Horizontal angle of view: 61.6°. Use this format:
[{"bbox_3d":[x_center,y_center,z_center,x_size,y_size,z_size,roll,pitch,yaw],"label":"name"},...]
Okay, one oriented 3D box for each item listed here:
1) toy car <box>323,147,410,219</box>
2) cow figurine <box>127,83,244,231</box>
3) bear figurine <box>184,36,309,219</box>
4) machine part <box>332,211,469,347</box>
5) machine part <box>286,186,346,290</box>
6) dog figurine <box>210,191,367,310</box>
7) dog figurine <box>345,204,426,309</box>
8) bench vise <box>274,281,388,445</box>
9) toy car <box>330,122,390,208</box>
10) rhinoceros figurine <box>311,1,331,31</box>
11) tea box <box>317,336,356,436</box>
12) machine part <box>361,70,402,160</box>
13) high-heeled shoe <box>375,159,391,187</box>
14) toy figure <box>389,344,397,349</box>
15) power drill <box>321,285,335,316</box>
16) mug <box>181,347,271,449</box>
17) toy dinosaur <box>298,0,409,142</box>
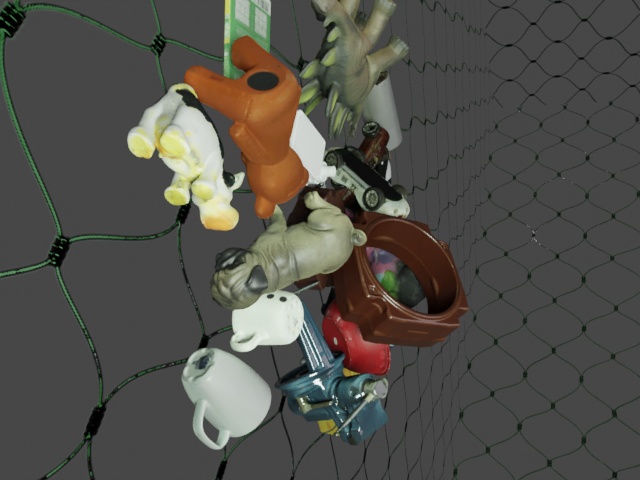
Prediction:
[{"bbox_3d":[0.078,-0.103,0.955,0.073,0.202,0.056,-12,136,-40],"label":"toy car"},{"bbox_3d":[-0.137,-0.088,0.611,0.167,0.068,0.098,64,30,-48],"label":"cow figurine"},{"bbox_3d":[-0.078,-0.134,0.686,0.120,0.132,0.195,-45,157,-26],"label":"bear figurine"},{"bbox_3d":[0.124,0.060,0.847,0.201,0.087,0.201,10,50,-27],"label":"machine part"},{"bbox_3d":[-0.002,-0.003,0.914,0.179,0.056,0.179,6,90,-70],"label":"machine part"},{"bbox_3d":[-0.039,0.029,0.721,0.190,0.172,0.121,-61,134,-58],"label":"dog figurine"},{"bbox_3d":[0.111,0.015,1.007,0.219,0.108,0.191,51,33,-6],"label":"dog figurine"},{"bbox_3d":[-0.002,0.187,0.817,0.129,0.223,0.240,-23,86,-27],"label":"bench vise"},{"bbox_3d":[0.086,-0.145,1.078,0.202,0.053,0.089,-59,149,-24],"label":"toy car"},{"bbox_3d":[0.038,-0.469,0.953,0.112,0.073,0.190,7,86,-64],"label":"rhinoceros figurine"},{"bbox_3d":[0.031,0.276,1.013,0.098,0.068,0.169,-59,144,-48],"label":"tea box"},{"bbox_3d":[0.128,-0.279,1.166,0.242,0.079,0.079,68,34,-41],"label":"machine part"},{"bbox_3d":[0.102,-0.092,1.129,0.249,0.086,0.145,-65,144,-48],"label":"high-heeled shoe"},{"bbox_3d":[0.114,0.171,1.031,0.154,0.058,0.064,45,35,-60],"label":"toy figure"},{"bbox_3d":[0.074,0.147,1.099,0.207,0.086,0.232,71,34,-54],"label":"power drill"},{"bbox_3d":[-0.125,0.189,0.655,0.107,0.081,0.109,58,44,-35],"label":"mug"},{"bbox_3d":[0.043,-0.266,0.870,0.198,0.105,0.471,-53,166,6],"label":"toy dinosaur"}]
